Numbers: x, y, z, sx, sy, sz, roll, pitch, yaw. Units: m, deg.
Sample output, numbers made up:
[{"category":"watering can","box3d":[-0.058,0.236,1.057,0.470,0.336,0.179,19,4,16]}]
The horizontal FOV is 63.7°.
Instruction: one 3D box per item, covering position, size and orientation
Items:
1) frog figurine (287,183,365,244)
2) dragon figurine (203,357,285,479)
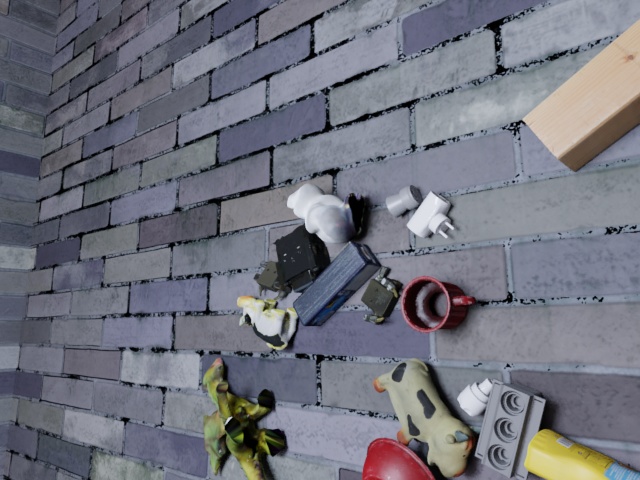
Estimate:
[{"category":"frog figurine","box3d":[0.003,-0.053,1.043,0.159,0.139,0.121,1,111,23]},{"category":"dragon figurine","box3d":[-0.191,0.456,1.155,0.238,0.122,0.418,-48,50,45]}]
